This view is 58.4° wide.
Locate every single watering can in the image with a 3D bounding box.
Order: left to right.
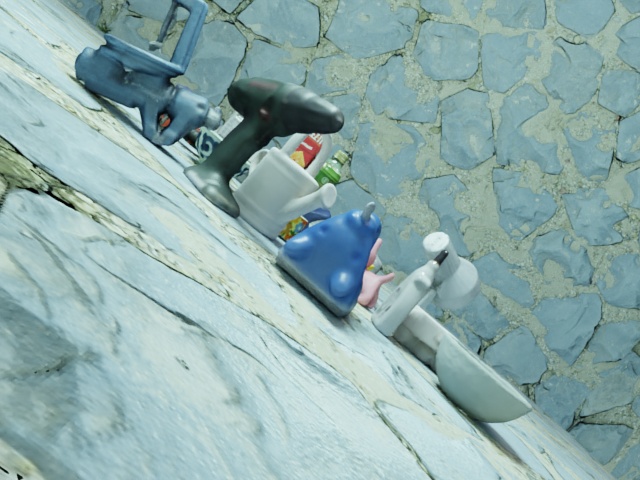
[{"bbox_3d":[-0.044,-0.099,0.916,0.172,0.194,0.101,42,3,13],"label":"watering can"}]

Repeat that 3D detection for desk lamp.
[{"bbox_3d":[0.225,0.096,1.222,0.204,0.213,0.117,38,5,-42],"label":"desk lamp"}]

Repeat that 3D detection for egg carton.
[{"bbox_3d":[0.194,0.180,1.029,0.150,0.069,0.107,41,3,-5],"label":"egg carton"}]

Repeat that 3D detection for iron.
[{"bbox_3d":[0.039,0.017,0.800,0.118,0.141,0.259,41,4,10],"label":"iron"}]

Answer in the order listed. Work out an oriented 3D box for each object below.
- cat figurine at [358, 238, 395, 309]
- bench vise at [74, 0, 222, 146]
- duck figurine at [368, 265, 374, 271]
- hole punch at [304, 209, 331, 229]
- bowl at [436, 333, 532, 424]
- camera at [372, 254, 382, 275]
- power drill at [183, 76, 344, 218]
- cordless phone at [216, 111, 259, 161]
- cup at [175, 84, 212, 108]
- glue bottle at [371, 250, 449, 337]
[{"bbox_3d":[0.084,0.048,1.092,0.127,0.117,0.067,42,4,23],"label":"cat figurine"},{"bbox_3d":[-0.222,-0.266,0.863,0.208,0.219,0.121,38,4,-34],"label":"bench vise"},{"bbox_3d":[0.069,0.045,1.226,0.104,0.086,0.078,42,4,18],"label":"duck figurine"},{"bbox_3d":[-0.038,-0.059,1.333,0.101,0.091,0.108,40,4,-18],"label":"hole punch"},{"bbox_3d":[0.233,0.223,0.870,0.167,0.074,0.167,41,4,-3],"label":"bowl"},{"bbox_3d":[0.084,0.026,1.488,0.143,0.100,0.136,40,4,-20],"label":"camera"},{"bbox_3d":[-0.091,-0.141,0.823,0.228,0.208,0.076,44,5,42],"label":"power drill"},{"bbox_3d":[-0.193,-0.270,1.499,0.148,0.185,0.094,40,3,-6],"label":"cordless phone"},{"bbox_3d":[-0.306,-0.291,1.295,0.091,0.095,0.118,43,4,32],"label":"cup"},{"bbox_3d":[0.155,0.083,0.957,0.037,0.173,0.078,40,3,-5],"label":"glue bottle"}]
